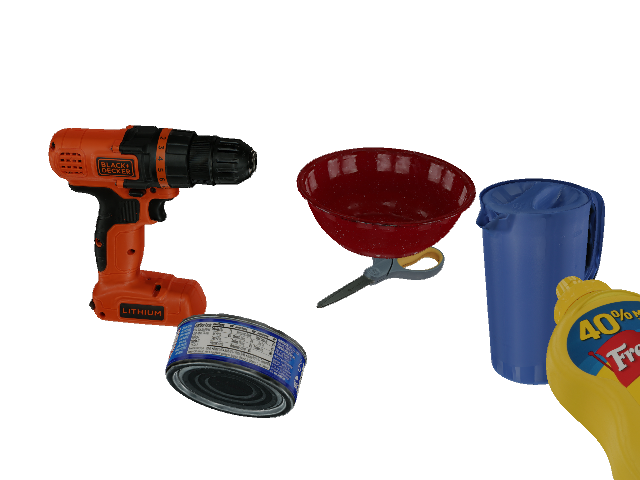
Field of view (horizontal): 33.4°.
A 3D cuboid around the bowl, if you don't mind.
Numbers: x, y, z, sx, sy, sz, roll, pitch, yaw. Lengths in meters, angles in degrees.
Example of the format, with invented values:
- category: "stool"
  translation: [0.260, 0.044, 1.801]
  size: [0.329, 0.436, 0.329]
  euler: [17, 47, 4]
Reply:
- category: "bowl"
  translation: [0.058, -0.029, 0.971]
  size: [0.162, 0.055, 0.162]
  euler: [2, 28, -1]

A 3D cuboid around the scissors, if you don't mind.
- category: "scissors"
  translation: [0.052, 0.026, 1.191]
  size: [0.201, 0.016, 0.096]
  euler: [-11, 42, -36]

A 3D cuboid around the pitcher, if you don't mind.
- category: "pitcher"
  translation: [0.276, 0.049, 1.332]
  size: [0.149, 0.243, 0.145]
  euler: [2, 22, 15]

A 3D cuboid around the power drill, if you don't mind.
- category: "power drill"
  translation: [-0.146, -0.014, 0.966]
  size: [0.184, 0.188, 0.057]
  euler: [5, 28, 9]

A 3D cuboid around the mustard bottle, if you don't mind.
- category: "mustard bottle"
  translation: [0.186, 0.081, 0.617]
  size: [0.096, 0.058, 0.192]
  euler: [-12, 35, -10]

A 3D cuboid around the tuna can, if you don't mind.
- category: "tuna can"
  translation: [-0.053, 0.081, 0.673]
  size: [0.086, 0.033, 0.086]
  euler: [11, -29, 6]
